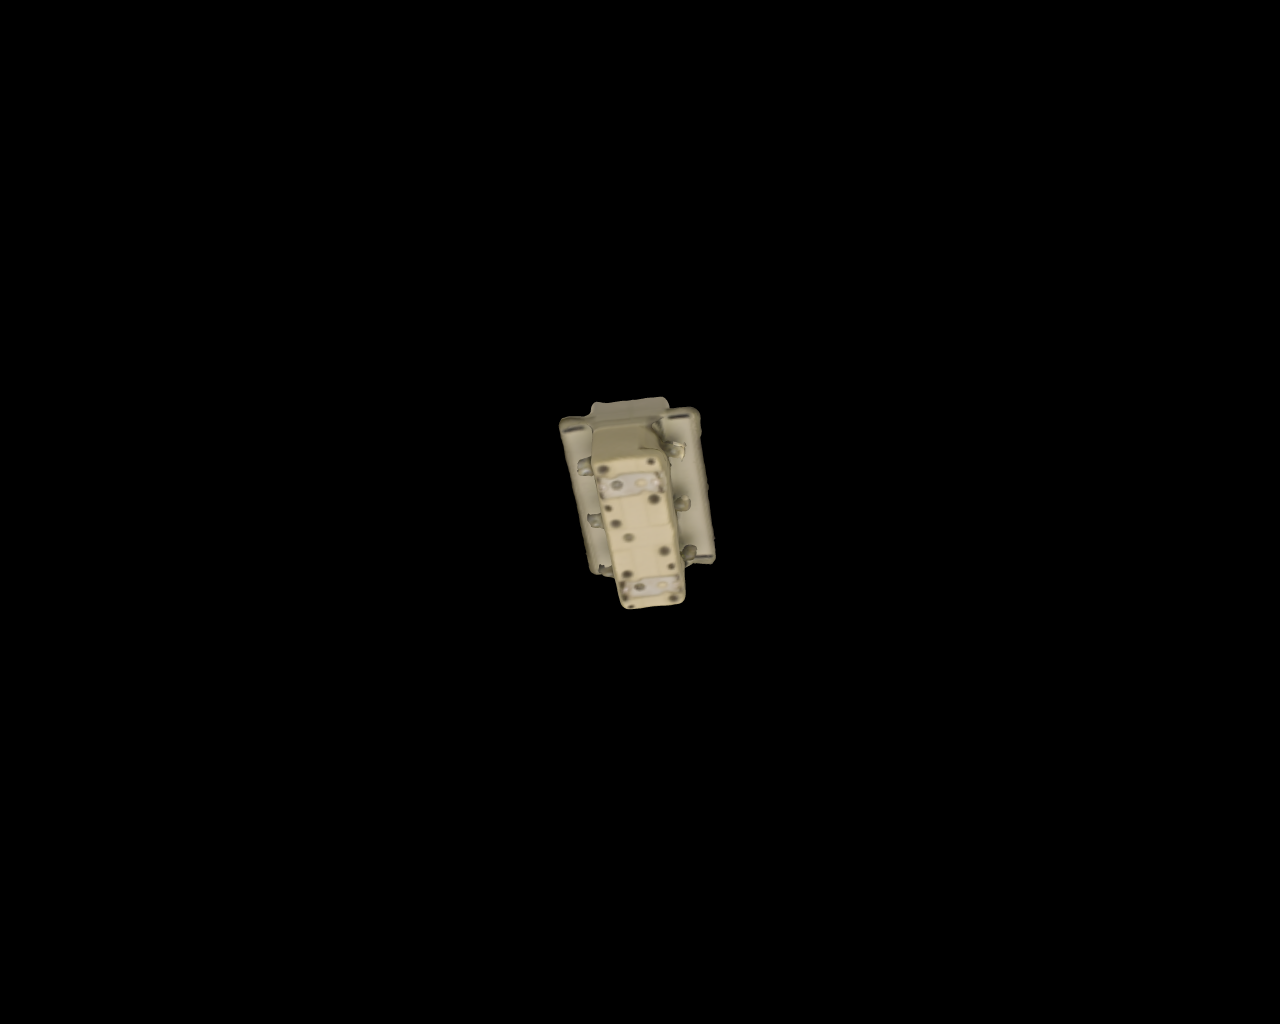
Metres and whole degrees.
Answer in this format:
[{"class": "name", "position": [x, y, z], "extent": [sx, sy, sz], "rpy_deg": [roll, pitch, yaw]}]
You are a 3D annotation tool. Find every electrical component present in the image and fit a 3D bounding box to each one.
[{"class": "electrical component", "position": [0.001, -0.003, 0.650], "extent": [0.079, 0.121, 0.063], "rpy_deg": [-5, 39, 5]}]
